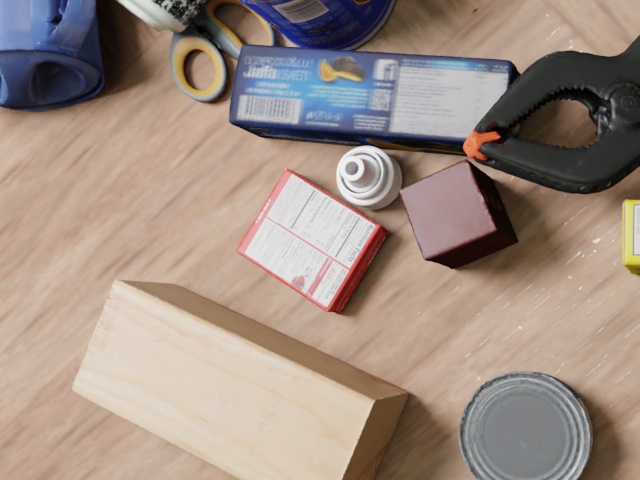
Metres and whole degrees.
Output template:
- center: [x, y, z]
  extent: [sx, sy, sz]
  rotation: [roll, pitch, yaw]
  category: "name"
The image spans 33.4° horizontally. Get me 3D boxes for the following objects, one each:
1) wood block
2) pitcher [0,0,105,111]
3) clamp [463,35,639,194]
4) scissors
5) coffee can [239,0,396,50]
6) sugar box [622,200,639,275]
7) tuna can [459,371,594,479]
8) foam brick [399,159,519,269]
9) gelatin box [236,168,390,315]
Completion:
- center: [-0.056, 0.108, 0.752]
  extent: [0.206, 0.090, 0.090]
  rotation: [23, 93, 20]
  category: "wood block"
- center: [-0.235, -0.233, 0.832]
  extent: [0.149, 0.145, 0.243]
  rotation: [-6, 79, 3]
  category: "pitcher"
- center: [0.194, -0.092, 0.683]
  extent: [0.210, 0.036, 0.164]
  rotation: [-6, 77, -4]
  category: "clamp"
- center: [-0.121, -0.183, 0.846]
  extent: [0.202, 0.016, 0.096]
  rotation: [35, 95, 20]
  category: "scissors"
- center: [-0.013, -0.197, 0.742]
  extent: [0.103, 0.140, 0.103]
  rotation: [-2, 84, 19]
  category: "coffee can"
- center: [0.276, 0.001, 0.643]
  extent: [0.176, 0.093, 0.048]
  rotation: [3, 86, 20]
  category: "sugar box"
- center: [0.138, 0.130, 0.710]
  extent: [0.086, 0.033, 0.086]
  rotation: [-2, 83, 19]
  category: "tuna can"
- center: [0.094, -0.016, 0.718]
  extent: [0.051, 0.078, 0.053]
  rotation: [-24, 77, 17]
  category: "foam brick"
- center: [-0.005, 0.001, 0.778]
  extent: [0.089, 0.030, 0.073]
  rotation: [32, 94, 19]
  category: "gelatin box"
